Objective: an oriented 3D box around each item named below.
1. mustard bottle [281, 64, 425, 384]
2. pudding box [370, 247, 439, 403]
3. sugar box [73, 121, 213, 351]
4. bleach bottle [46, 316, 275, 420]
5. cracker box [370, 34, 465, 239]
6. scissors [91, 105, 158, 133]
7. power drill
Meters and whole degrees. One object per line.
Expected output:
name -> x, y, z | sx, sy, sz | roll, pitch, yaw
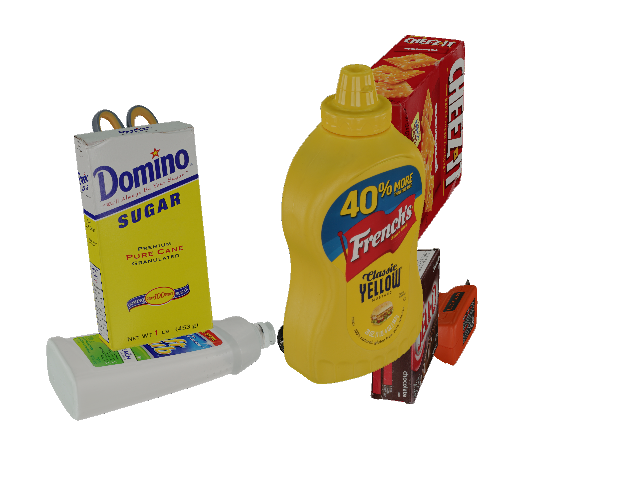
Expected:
mustard bottle -> 0.021, -0.012, 0.643 | 0.096, 0.192, 0.058 | -20, 34, -32
pudding box -> 0.068, 0.064, 0.848 | 0.039, 0.090, 0.113 | 5, 20, 13
sugar box -> -0.144, -0.005, 0.882 | 0.093, 0.176, 0.048 | -12, 19, -25
bleach bottle -> -0.171, 0.128, 1.200 | 0.250, 0.068, 0.103 | -12, 31, -29
cracker box -> 0.082, -0.092, 1.036 | 0.072, 0.164, 0.213 | 10, 28, 20
scissors -> -0.184, -0.071, 1.216 | 0.016, 0.201, 0.096 | -21, 21, 42
power drill -> 0.064, 0.082, 1.149 | 0.188, 0.057, 0.184 | 9, 29, 22
